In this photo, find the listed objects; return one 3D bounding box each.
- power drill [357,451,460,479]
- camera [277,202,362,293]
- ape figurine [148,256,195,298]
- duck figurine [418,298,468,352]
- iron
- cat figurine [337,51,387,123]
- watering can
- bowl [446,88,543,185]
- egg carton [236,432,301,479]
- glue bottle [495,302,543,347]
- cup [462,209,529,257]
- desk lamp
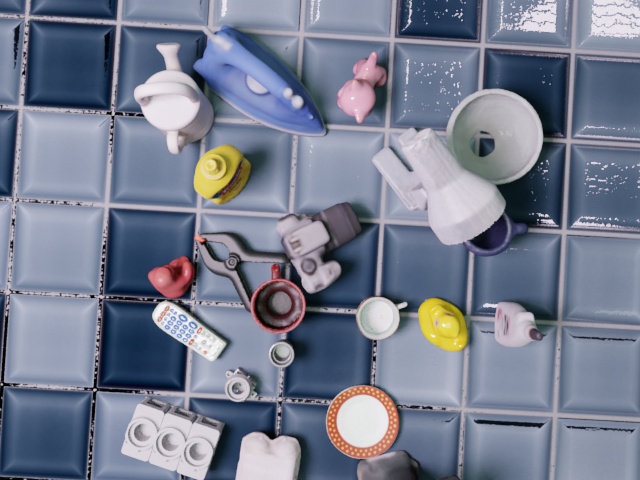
[{"bbox_3d":[0.115,0.422,0.929,0.229,0.208,0.076,-15,89,-1],"label":"power drill"},{"bbox_3d":[0.009,0.004,0.990,0.137,0.100,0.143,-27,89,-1],"label":"camera"},{"bbox_3d":[-0.260,0.064,0.990,0.078,0.092,0.076,7,89,0],"label":"ape figurine"},{"bbox_3d":[0.221,0.151,0.997,0.077,0.086,0.104,-37,89,-1],"label":"duck figurine"},{"bbox_3d":[-0.093,-0.269,0.974,0.258,0.141,0.119,35,89,0],"label":"iron"},{"bbox_3d":[0.072,-0.263,0.988,0.067,0.117,0.128,23,89,0],"label":"cat figurine"},{"bbox_3d":[-0.245,-0.235,0.945,0.101,0.194,0.173,-24,89,-1],"label":"watering can"},{"bbox_3d":[0.298,-0.176,1.010,0.167,0.074,0.167,0,89,-1],"label":"bowl"},{"bbox_3d":[-0.092,0.412,0.997,0.107,0.069,0.150,8,89,0],"label":"egg carton"},{"bbox_3d":[0.334,0.147,0.955,0.037,0.173,0.078,0,89,0],"label":"glue bottle"},{"bbox_3d":[0.292,-0.018,0.997,0.117,0.095,0.092,-3,89,-1],"label":"cup"},{"bbox_3d":[0.187,-0.095,0.938,0.118,0.213,0.203,-39,89,-1],"label":"desk lamp"}]
